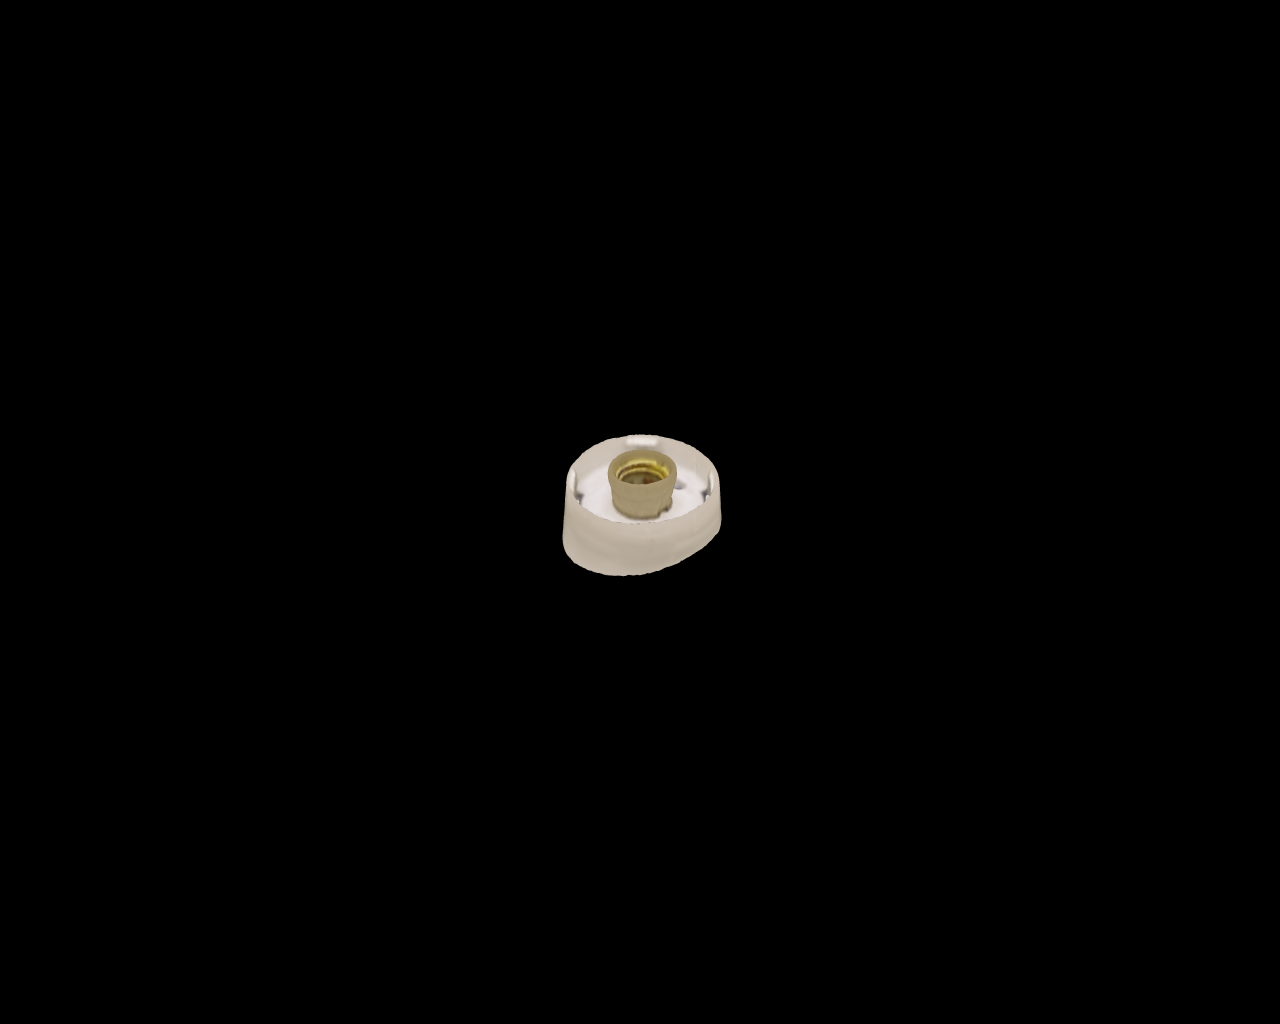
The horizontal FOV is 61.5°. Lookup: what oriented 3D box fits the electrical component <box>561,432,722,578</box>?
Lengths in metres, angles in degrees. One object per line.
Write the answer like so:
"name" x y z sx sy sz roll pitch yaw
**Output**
"electrical component" 0.001 -0.003 0.650 0.099 0.064 0.099 0 39 0
